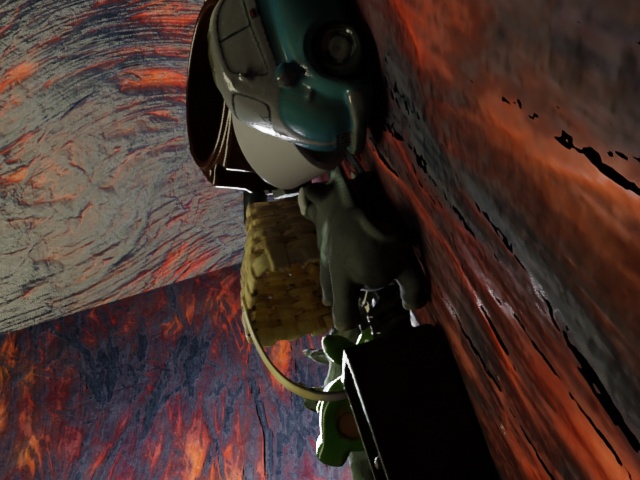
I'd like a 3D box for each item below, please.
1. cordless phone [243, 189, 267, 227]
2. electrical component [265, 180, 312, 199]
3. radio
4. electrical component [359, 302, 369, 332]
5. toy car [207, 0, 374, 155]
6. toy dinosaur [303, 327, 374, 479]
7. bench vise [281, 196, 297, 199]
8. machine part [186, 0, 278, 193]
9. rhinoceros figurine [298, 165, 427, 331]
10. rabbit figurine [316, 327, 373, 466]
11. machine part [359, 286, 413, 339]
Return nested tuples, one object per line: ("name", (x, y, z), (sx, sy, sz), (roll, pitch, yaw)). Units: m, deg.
("cordless phone", (-0.090, -0.117, 0.874), (0.147, 0.088, 0.184), (-20, 66, 47))
("electrical component", (-0.056, -0.128, 0.772), (0.058, 0.115, 0.134), (-15, 93, 48))
("radio", (0.071, 0.159, 0.452), (0.229, 0.073, 0.131), (80, 172, -70))
("electrical component", (0.061, 0.100, 0.806), (0.063, 0.021, 0.093), (-109, 3, -47))
("toy car", (-0.027, -0.132, 0.378), (0.109, 0.103, 0.161), (94, 157, -79))
("toy dinosaur", (0.076, 0.310, 0.907), (0.192, 0.131, 0.404), (-28, -83, -81))
("bench vise", (-0.044, -0.062, 0.950), (0.223, 0.129, 0.240), (113, 136, -81))
("machine part", (-0.091, -0.170, 0.609), (0.202, 0.087, 0.200), (46, 130, 53))
("rhinoceros figurine", (0.023, -0.003, 0.438), (0.190, 0.073, 0.112), (-117, 10, -73))
("rabbit figurine", (0.050, 0.201, 0.732), (0.170, 0.121, 0.159), (-44, -60, -76))
("machine part", (0.052, 0.044, 0.523), (0.139, 0.039, 0.084), (-109, 9, -61))
